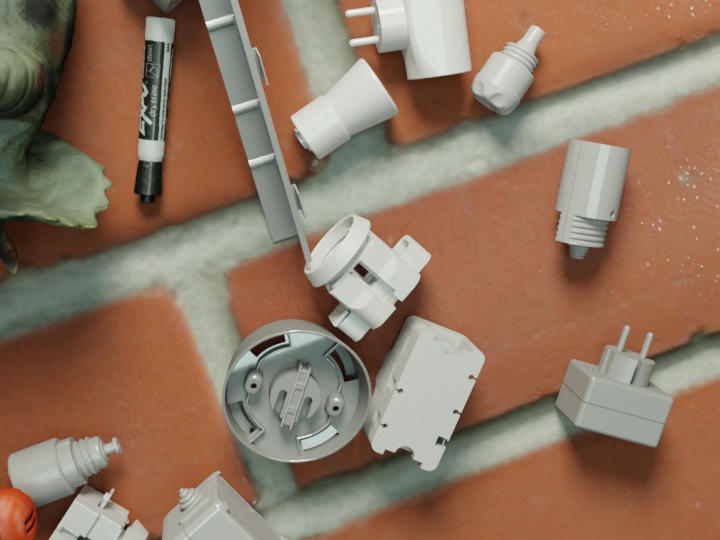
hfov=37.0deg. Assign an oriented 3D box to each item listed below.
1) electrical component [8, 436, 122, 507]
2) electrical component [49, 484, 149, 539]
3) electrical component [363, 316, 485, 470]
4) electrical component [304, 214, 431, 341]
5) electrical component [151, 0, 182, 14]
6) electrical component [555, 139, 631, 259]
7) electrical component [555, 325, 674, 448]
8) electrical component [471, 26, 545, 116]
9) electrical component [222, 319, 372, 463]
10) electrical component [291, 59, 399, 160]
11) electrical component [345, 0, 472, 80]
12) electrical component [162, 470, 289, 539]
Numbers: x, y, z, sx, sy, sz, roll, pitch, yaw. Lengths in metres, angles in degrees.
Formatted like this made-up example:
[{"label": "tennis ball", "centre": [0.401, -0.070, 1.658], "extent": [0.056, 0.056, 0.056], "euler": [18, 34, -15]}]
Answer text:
[{"label": "electrical component", "centre": [-0.201, 0.133, 0.729], "extent": [0.078, 0.040, 0.040], "euler": [-20, 103, -5]}, {"label": "electrical component", "centre": [-0.180, 0.185, 0.740], "extent": [0.055, 0.048, 0.066], "euler": [33, 94, -5]}, {"label": "electrical component", "centre": [0.042, 0.083, 0.749], "extent": [0.050, 0.055, 0.089], "euler": [22, 96, -12]}, {"label": "electrical component", "centre": [0.000, 0.000, 0.727], "extent": [0.057, 0.058, 0.078], "euler": [40, 93, -16]}, {"label": "electrical component", "centre": [-0.123, -0.197, 0.674], "extent": [0.047, 0.055, 0.055], "euler": [39, 93, -10]}, {"label": "electrical component", "centre": [0.159, -0.048, 0.750], "extent": [0.043, 0.043, 0.081], "euler": [8, 99, -10]}, {"label": "electrical component", "centre": [0.189, 0.078, 0.775], "extent": [0.066, 0.047, 0.076], "euler": [16, 99, -11]}, {"label": "electrical component", "centre": [0.104, -0.137, 0.729], "extent": [0.035, 0.035, 0.061], "euler": [34, 91, -13]}, {"label": "electrical component", "centre": [-0.045, 0.082, 0.731], "extent": [0.099, 0.064, 0.099], "euler": [-2, 101, -9]}, {"label": "electrical component", "centre": [-0.013, -0.104, 0.715], "extent": [0.065, 0.044, 0.044], "euler": [-34, 104, 4]}, {"label": "electrical component", "centre": [0.030, -0.164, 0.708], "extent": [0.079, 0.043, 0.077], "euler": [-10, 102, -7]}, {"label": "electrical component", "centre": [-0.098, 0.191, 0.745], "extent": [0.061, 0.061, 0.096], "euler": [-42, 103, 1]}]
